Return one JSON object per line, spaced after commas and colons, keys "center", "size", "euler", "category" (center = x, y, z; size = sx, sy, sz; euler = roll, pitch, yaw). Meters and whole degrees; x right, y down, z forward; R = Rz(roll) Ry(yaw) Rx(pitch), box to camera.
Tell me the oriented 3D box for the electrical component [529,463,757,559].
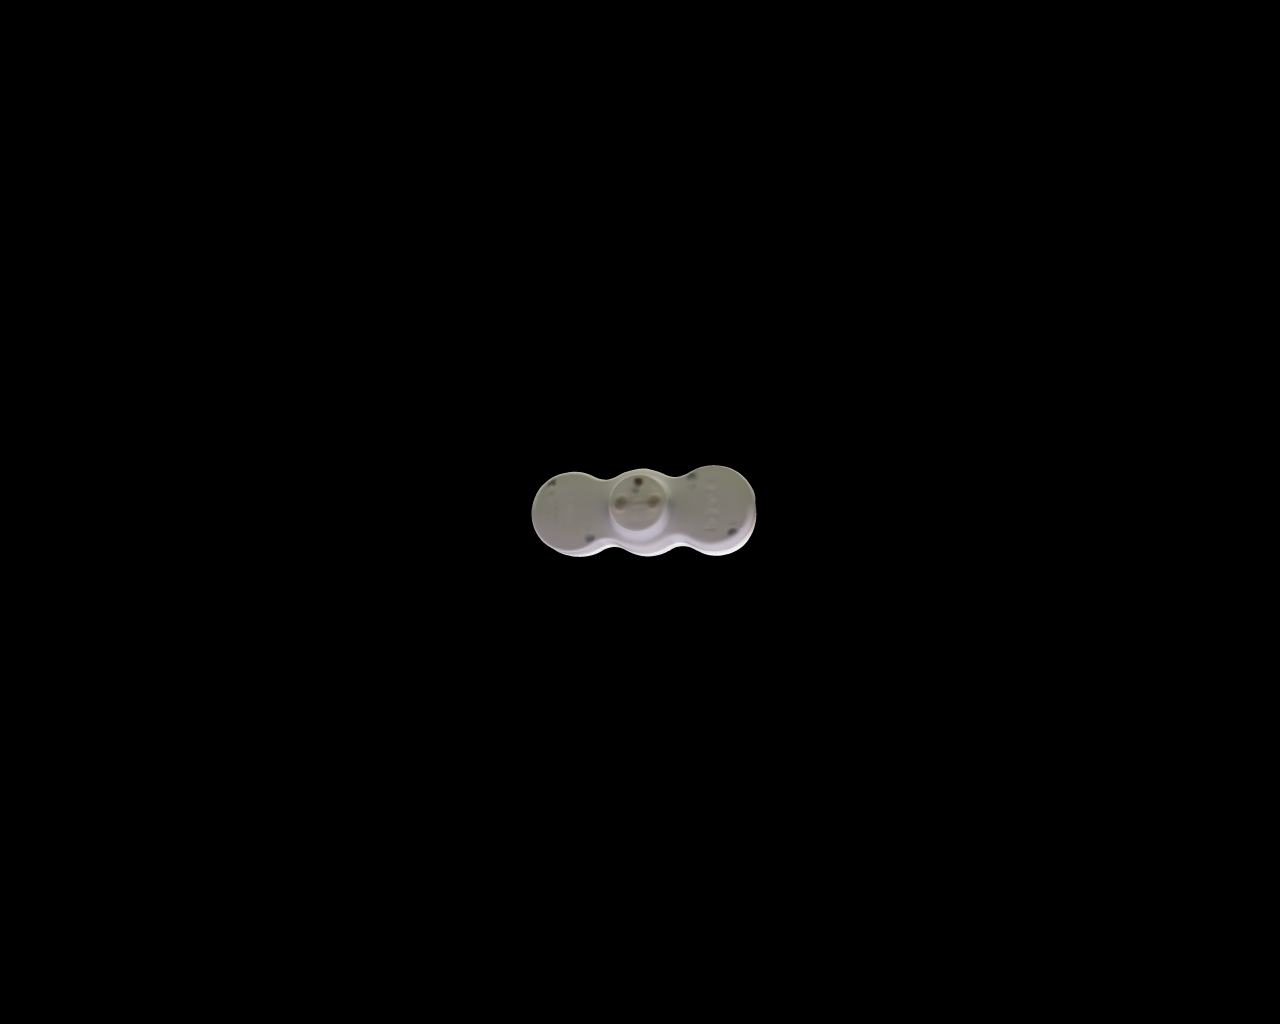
{"center": [0.001, -0.003, 0.650], "size": [0.138, 0.052, 0.073], "euler": [-1, -11, 7], "category": "electrical component"}
